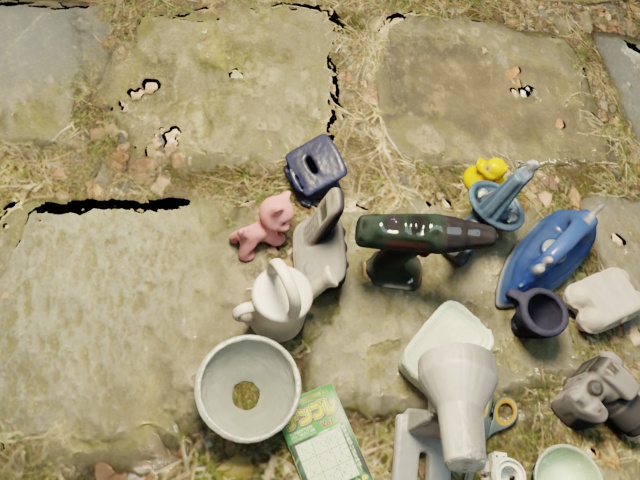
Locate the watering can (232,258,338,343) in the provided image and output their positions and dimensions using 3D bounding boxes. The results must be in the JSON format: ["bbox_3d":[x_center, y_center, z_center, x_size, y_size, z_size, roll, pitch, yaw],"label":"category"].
[{"bbox_3d":[-0.057,0.089,0.936,0.173,0.101,0.194,-41,-13,-25],"label":"watering can"}]

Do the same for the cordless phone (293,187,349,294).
[{"bbox_3d":[0.009,0.004,0.995,0.094,0.147,0.185,-3,-25,-12],"label":"cordless phone"}]

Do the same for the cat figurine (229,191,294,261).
[{"bbox_3d":[-0.098,-0.032,1.029,0.128,0.067,0.117,-30,-17,-22],"label":"cat figurine"}]

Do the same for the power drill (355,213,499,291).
[{"bbox_3d":[0.166,0.016,1.006,0.230,0.075,0.208,7,-27,-7],"label":"power drill"}]

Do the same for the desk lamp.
[{"bbox_3d":[0.194,0.281,0.880,0.118,0.203,0.213,11,-27,-5],"label":"desk lamp"}]

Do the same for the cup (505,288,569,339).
[{"bbox_3d":[0.380,0.138,1.052,0.117,0.092,0.095,32,-27,6],"label":"cup"}]

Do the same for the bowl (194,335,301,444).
[{"bbox_3d":[-0.116,0.242,0.918,0.167,0.167,0.074,0,-25,-11],"label":"bowl"}]

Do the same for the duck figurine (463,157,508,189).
[{"bbox_3d":[0.358,-0.133,1.183,0.104,0.077,0.086,28,-27,4],"label":"duck figurine"}]

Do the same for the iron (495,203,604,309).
[{"bbox_3d":[0.441,0.028,1.091,0.259,0.118,0.141,-40,-13,-24],"label":"iron"}]

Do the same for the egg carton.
[{"bbox_3d":[0.548,0.118,1.108,0.150,0.107,0.069,-20,-20,-19],"label":"egg carton"}]

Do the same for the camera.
[{"bbox_3d":[0.509,0.284,1.003,0.143,0.136,0.101,-37,-14,-24],"label":"camera"}]

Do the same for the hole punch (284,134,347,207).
[{"bbox_3d":[-0.010,-0.136,1.112,0.101,0.108,0.091,-21,-20,-19],"label":"hole punch"}]

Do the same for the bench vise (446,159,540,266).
[{"bbox_3d":[0.323,-0.045,1.059,0.121,0.208,0.219,28,-27,4],"label":"bench vise"}]
